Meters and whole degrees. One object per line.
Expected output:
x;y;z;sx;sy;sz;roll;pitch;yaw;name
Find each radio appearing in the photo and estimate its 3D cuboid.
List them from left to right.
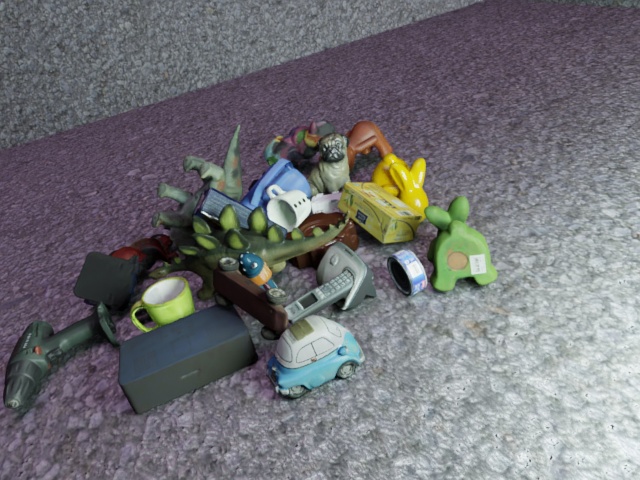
-0.240;0.202;0.967;0.230;0.073;0.131;-21;30;-14;radio

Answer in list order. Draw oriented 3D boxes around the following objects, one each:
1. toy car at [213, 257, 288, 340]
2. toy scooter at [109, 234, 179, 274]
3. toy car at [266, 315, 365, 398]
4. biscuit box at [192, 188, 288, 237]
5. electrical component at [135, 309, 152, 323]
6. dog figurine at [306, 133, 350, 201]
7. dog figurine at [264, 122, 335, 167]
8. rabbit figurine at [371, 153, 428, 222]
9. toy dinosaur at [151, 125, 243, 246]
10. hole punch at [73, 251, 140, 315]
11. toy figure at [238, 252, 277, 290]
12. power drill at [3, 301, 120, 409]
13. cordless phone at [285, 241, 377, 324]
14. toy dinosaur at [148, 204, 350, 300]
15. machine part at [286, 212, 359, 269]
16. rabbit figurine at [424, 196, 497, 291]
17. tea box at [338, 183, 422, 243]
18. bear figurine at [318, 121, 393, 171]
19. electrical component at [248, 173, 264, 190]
-0.120;0.100;0.947;0.202;0.089;0.053;25;25;38;toy car
-0.422;0.043;1.309;0.135;0.075;0.184;17;38;40;toy scooter
-0.016;0.177;0.881;0.162;0.102;0.109;-21;30;-15;toy car
-0.170;-0.034;1.159;0.059;0.202;0.063;-16;49;56;biscuit box
-0.354;0.145;1.157;0.094;0.021;0.063;-24;32;-19;electrical component
0.009;-0.190;1.395;0.173;0.190;0.121;0;33;27;dog figurine
-0.056;-0.281;1.583;0.191;0.108;0.219;-31;11;-19;dog figurine
0.203;-0.119;1.259;0.122;0.162;0.173;-10;46;-17;rabbit figurine
-0.264;-0.102;1.284;0.405;0.192;0.131;-32;57;27;toy dinosaur
-0.472;0.098;1.205;0.116;0.092;0.142;17;66;-5;hole punch
-0.117;0.081;1.030;0.064;0.154;0.058;-8;32;13;toy figure
-0.508;0.217;1.061;0.207;0.085;0.232;-30;30;-11;power drill
0.002;0.092;1.037;0.184;0.088;0.147;-27;32;-13;cordless phone
-0.149;0.025;1.087;0.472;0.198;0.105;-10;46;15;toy dinosaur
-0.003;-0.004;1.222;0.179;0.056;0.179;-12;29;7;machine part
0.253;0.002;1.035;0.121;0.159;0.170;-18;14;13;rabbit figurine
0.130;-0.063;1.192;0.098;0.068;0.170;-3;31;-37;tea box
0.101;-0.250;1.559;0.120;0.131;0.196;17;61;44;bear figurine
-0.131;-0.149;1.519;0.134;0.058;0.115;-6;29;14;electrical component
